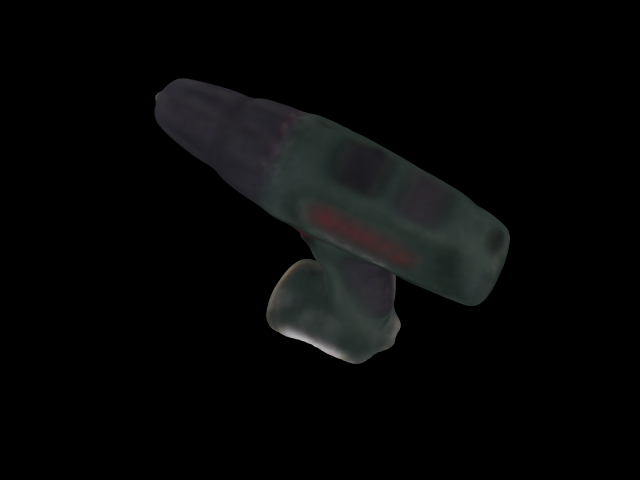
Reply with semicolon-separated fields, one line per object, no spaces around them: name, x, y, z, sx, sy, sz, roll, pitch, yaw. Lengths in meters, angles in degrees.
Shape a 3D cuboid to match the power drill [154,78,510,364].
power drill;0.004;0.001;0.400;0.229;0.208;0.076;20;59;13
